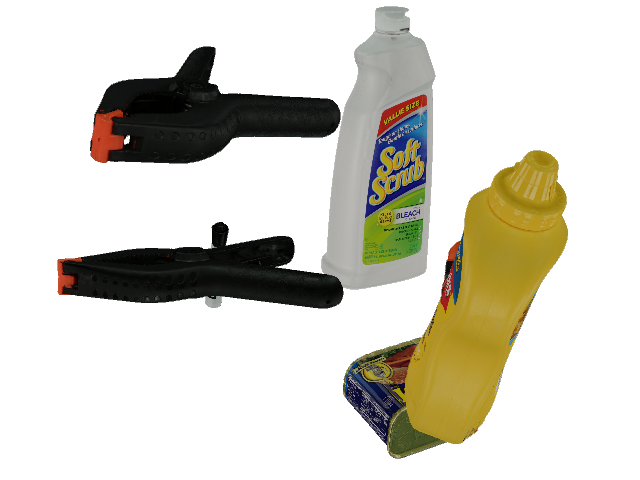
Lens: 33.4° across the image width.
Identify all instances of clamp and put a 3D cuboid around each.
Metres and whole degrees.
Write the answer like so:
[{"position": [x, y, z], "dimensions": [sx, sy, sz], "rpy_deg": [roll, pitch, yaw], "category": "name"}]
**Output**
[{"position": [-0.092, 0.027, 0.820], "dimensions": [0.209, 0.036, 0.165], "rpy_deg": [-3, 11, -21], "category": "clamp"}, {"position": [-0.082, -0.085, 0.661], "dimensions": [0.120, 0.039, 0.171], "rpy_deg": [27, 28, 36], "category": "clamp"}]

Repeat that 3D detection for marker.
[{"position": [-0.117, 0.028, 1.205], "dimensions": [0.020, 0.121, 0.020], "rpy_deg": [6, 41, -5], "category": "marker"}]

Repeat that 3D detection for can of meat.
[{"position": [0.082, 0.137, 0.953], "dimensions": [0.101, 0.057, 0.084], "rpy_deg": [-13, 35, -27], "category": "can of meat"}]

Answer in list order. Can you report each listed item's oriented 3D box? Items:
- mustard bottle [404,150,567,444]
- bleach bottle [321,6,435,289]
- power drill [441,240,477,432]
[{"position": [0.099, 0.027, 0.621], "dimensions": [0.058, 0.192, 0.096], "rpy_deg": [21, 43, 7], "category": "mustard bottle"}, {"position": [0.054, -0.085, 0.979], "dimensions": [0.102, 0.251, 0.068], "rpy_deg": [-10, 24, -26], "category": "bleach bottle"}, {"position": [0.153, 0.112, 1.152], "dimensions": [0.057, 0.188, 0.184], "rpy_deg": [7, 25, 8], "category": "power drill"}]
